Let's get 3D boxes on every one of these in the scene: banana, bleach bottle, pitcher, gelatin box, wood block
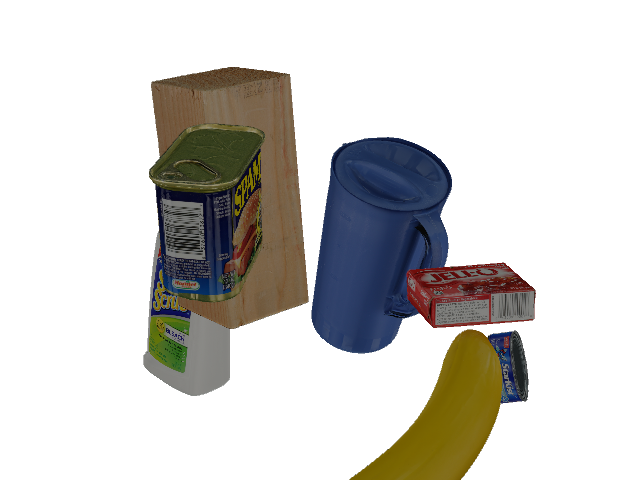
[{"bbox_3d":[0.050,0.105,0.561,0.070,0.037,0.197,20,40,37],"label":"banana"},{"bbox_3d":[-0.139,0.033,1.117,0.067,0.251,0.103,-20,34,-41],"label":"bleach bottle"},{"bbox_3d":[0.064,0.019,1.212,0.145,0.243,0.149,15,40,4],"label":"pitcher"},{"bbox_3d":[0.122,0.043,0.876,0.089,0.030,0.073,-3,16,-9],"label":"gelatin box"},{"bbox_3d":[-0.078,-0.041,0.935,0.090,0.206,0.091,-18,23,-36],"label":"wood block"}]

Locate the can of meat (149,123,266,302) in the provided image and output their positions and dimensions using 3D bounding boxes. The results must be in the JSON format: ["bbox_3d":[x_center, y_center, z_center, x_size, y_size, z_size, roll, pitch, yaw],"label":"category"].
[{"bbox_3d":[-0.071,-0.019,0.697,0.057,0.084,0.102,5,27,9],"label":"can of meat"}]

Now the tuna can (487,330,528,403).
[{"bbox_3d":[0.225,0.153,1.286,0.034,0.086,0.086,-9,-3,19],"label":"tuna can"}]
